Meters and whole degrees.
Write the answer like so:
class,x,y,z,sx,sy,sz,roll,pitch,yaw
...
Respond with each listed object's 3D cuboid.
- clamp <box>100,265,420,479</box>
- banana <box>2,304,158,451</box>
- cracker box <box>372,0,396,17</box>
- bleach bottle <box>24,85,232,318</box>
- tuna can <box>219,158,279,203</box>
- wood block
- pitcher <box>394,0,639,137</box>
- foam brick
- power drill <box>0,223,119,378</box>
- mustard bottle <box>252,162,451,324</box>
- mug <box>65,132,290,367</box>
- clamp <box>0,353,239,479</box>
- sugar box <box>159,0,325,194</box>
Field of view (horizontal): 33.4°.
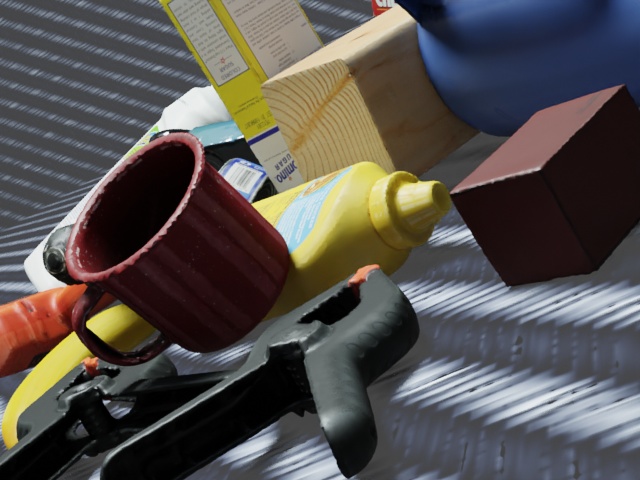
class,x,y,z,sx,sy,sz,roll,pitch,yaw
clamp,-0.015,0.059,0.451,0.120,0.039,0.171,-12,13,21
banana,-0.160,0.086,0.714,0.070,0.037,0.197,-25,14,34
cracker box,0.175,-0.256,0.994,0.164,0.072,0.213,15,32,44
bleach bottle,-0.152,-0.045,0.942,0.251,0.068,0.103,-49,33,-3
tuna can,-0.060,-0.014,0.760,0.086,0.034,0.086,22,-91,-80
wood block,0.074,-0.114,0.714,0.205,0.090,0.091,-36,17,-34
pitcher,0.161,-0.134,0.570,0.149,0.145,0.243,-35,15,-24
foam brick,0.106,-0.023,0.462,0.078,0.051,0.053,-40,16,-35
power drill,-0.175,0.033,0.785,0.188,0.057,0.184,-34,-8,29
mustard bottle,-0.004,0.001,0.613,0.192,0.058,0.096,-20,26,43
mug,-0.077,0.015,0.550,0.117,0.081,0.093,-52,34,-10
clamp,-0.127,0.099,0.565,0.164,0.036,0.210,-25,10,-15
sugar box,-0.029,-0.112,0.744,0.048,0.176,0.093,-20,15,37
